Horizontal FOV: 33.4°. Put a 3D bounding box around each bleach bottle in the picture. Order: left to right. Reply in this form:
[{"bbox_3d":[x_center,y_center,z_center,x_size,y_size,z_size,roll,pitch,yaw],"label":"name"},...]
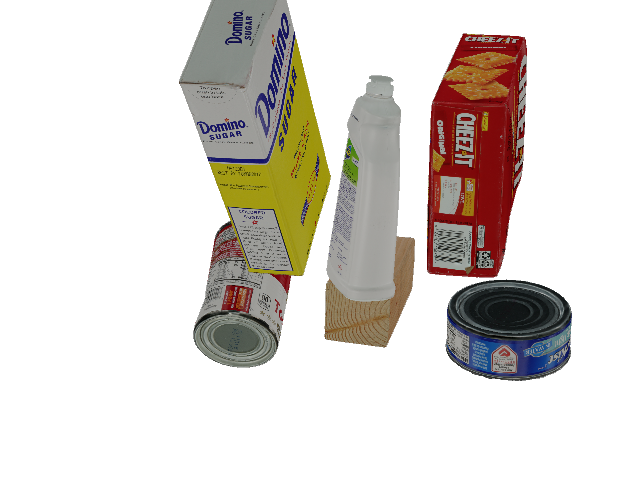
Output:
[{"bbox_3d":[0.058,-0.063,1.235,0.068,0.251,0.103,-2,23,-20],"label":"bleach bottle"}]

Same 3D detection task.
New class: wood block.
[{"bbox_3d":[0.075,0.067,1.542,0.091,0.090,0.206,6,21,12],"label":"wood block"}]

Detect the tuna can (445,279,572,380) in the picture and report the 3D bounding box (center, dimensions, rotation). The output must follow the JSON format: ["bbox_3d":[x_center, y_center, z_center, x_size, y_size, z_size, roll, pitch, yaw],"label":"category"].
[{"bbox_3d":[0.129,0.060,0.734,0.086,0.034,0.086,-2,25,1],"label":"tuna can"}]

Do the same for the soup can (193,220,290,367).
[{"bbox_3d":[-0.060,0.041,0.846,0.068,0.102,0.068,5,-43,4],"label":"soup can"}]

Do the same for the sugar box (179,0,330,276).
[{"bbox_3d":[-0.035,-0.066,0.669,0.048,0.093,0.176,5,-36,13],"label":"sugar box"}]

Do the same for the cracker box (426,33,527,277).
[{"bbox_3d":[0.150,-0.085,0.993,0.072,0.164,0.213,5,27,14],"label":"cracker box"}]
